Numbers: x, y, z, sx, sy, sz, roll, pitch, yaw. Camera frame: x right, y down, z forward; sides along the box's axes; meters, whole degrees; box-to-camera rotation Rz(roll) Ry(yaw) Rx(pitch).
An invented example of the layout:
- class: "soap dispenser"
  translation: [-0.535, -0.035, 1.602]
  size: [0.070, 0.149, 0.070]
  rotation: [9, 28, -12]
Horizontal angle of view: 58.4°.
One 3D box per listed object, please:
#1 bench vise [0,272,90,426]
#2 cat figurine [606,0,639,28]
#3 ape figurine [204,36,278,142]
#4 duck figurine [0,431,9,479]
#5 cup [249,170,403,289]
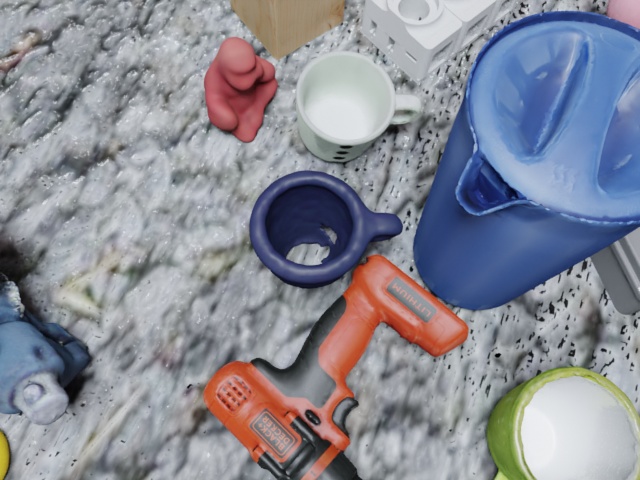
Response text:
- class: "bench vise"
  translation: [-0.250, 0.032, 0.383]
  size: [0.207, 0.220, 0.121]
  rotation: [22, 70, 6]
- class: "cat figurine"
  translation: [0.298, -0.194, 0.543]
  size: [0.067, 0.118, 0.128]
  rotation: [17, 70, 5]
- class: "ape figurine"
  translation: [-0.075, -0.146, 0.524]
  size: [0.078, 0.092, 0.076]
  rotation: [-30, 73, -12]
- class: "duck figurine"
  translation: [-0.290, 0.165, 0.404]
  size: [0.104, 0.086, 0.077]
  rotation: [-15, 71, -7]
- class: "cup"
  translation: [0.004, 0.002, 0.471]
  size: [0.118, 0.095, 0.091]
  rotation: [-3, 70, -3]
